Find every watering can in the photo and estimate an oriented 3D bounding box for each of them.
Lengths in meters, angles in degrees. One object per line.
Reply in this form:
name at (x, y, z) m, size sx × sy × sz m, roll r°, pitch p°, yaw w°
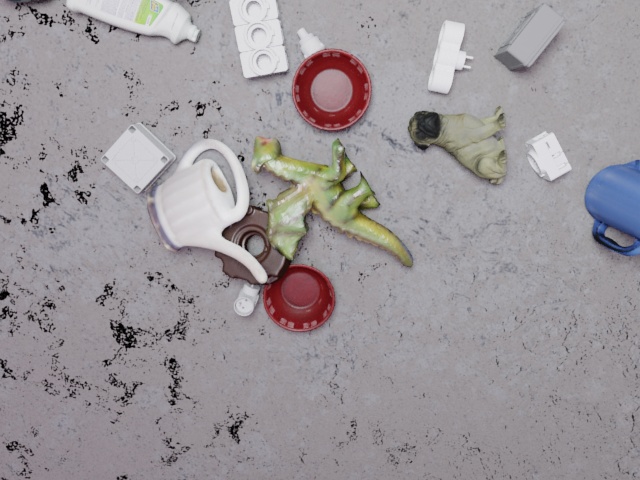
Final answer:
watering can at (-0.236, -0.042, 1.057) m, size 0.223 × 0.103 × 0.353 m, roll -25°, pitch 69°, yaw 16°

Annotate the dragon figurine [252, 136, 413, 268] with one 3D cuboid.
dragon figurine at (0.003, -0.054, 1.066) m, size 0.243 × 0.123 × 0.408 m, roll -33°, pitch 98°, yaw -1°
